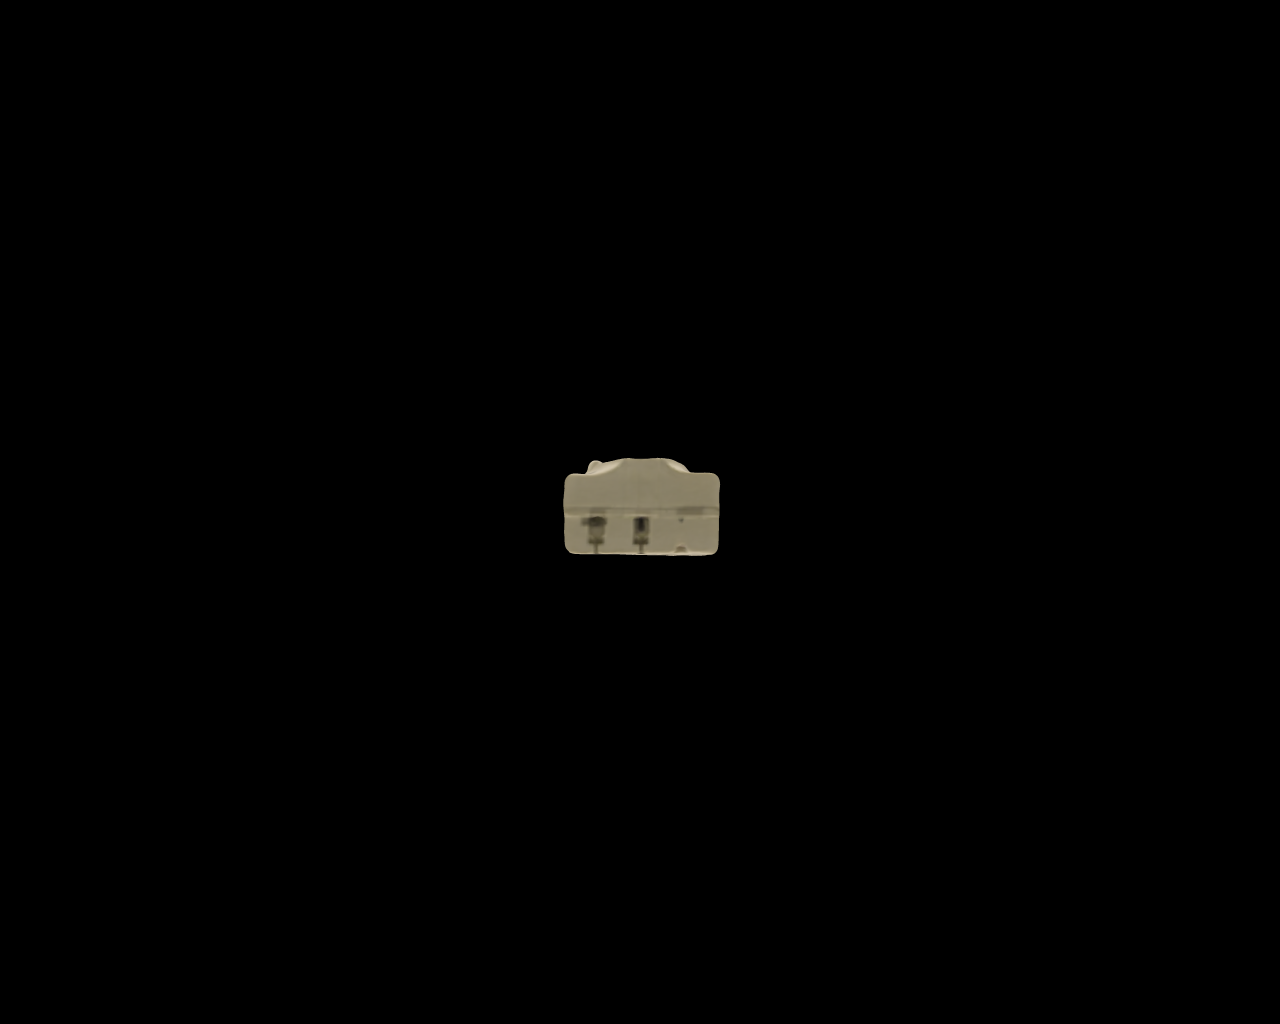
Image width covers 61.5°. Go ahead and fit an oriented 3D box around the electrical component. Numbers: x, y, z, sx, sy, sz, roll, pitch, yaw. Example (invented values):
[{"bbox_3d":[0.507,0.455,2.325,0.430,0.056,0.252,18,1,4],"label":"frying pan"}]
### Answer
[{"bbox_3d":[0.001,-0.003,0.650,0.089,0.055,0.050,0,-4,-2],"label":"electrical component"}]
